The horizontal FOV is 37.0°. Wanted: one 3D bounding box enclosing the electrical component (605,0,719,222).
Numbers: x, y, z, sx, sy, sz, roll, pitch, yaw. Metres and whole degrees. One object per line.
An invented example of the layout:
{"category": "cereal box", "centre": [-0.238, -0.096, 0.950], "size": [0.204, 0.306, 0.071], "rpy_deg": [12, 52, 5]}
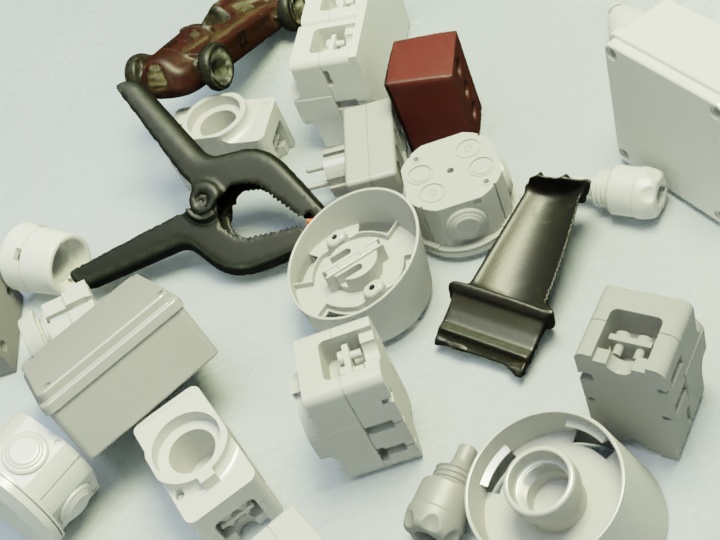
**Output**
{"category": "electrical component", "centre": [0.218, -0.101, 0.692], "size": [0.056, 0.108, 0.109], "rpy_deg": [-35, 47, -12]}

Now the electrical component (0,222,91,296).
{"category": "electrical component", "centre": [-0.245, -0.007, 0.842], "size": [0.047, 0.055, 0.055], "rpy_deg": [10, 56, 25]}

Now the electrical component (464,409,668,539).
{"category": "electrical component", "centre": [0.109, 0.127, 0.584], "size": [0.099, 0.064, 0.099], "rpy_deg": [-19, 47, 22]}

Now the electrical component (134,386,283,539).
{"category": "electrical component", "centre": [-0.096, 0.122, 0.667], "size": [0.050, 0.055, 0.089], "rpy_deg": [-36, 47, -9]}

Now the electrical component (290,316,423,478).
{"category": "electrical component", "centre": [-0.005, 0.078, 0.642], "size": [0.056, 0.089, 0.050], "rpy_deg": [-19, 47, 7]}

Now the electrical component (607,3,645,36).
{"category": "electrical component", "centre": [0.206, -0.175, 0.807], "size": [0.040, 0.040, 0.078], "rpy_deg": [-22, 46, 4]}

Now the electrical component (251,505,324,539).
{"category": "electrical component", "centre": [-0.036, 0.189, 0.590], "size": [0.076, 0.047, 0.083], "rpy_deg": [-39, 48, -13]}

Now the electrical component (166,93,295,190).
{"category": "electrical component", "centre": [-0.107, -0.104, 0.866], "size": [0.089, 0.055, 0.050], "rpy_deg": [-3, 50, 20]}

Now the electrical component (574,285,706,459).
{"category": "electrical component", "centre": [0.158, 0.054, 0.596], "size": [0.050, 0.089, 0.055], "rpy_deg": [13, 57, 31]}

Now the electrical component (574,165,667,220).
{"category": "electrical component", "centre": [0.172, -0.054, 0.721], "size": [0.061, 0.035, 0.035], "rpy_deg": [10, 56, 33]}

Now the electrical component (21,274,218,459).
{"category": "electrical component", "centre": [-0.163, 0.061, 0.721], "size": [0.109, 0.056, 0.109], "rpy_deg": [-41, 20, -14]}

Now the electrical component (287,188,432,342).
{"category": "electrical component", "centre": [0.000, 0.000, 0.726], "size": [0.099, 0.064, 0.099], "rpy_deg": [-12, 48, 13]}

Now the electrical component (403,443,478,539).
{"category": "electrical component", "centre": [0.051, 0.127, 0.616], "size": [0.035, 0.035, 0.061], "rpy_deg": [10, 54, 30]}

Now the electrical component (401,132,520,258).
{"category": "electrical component", "centre": [0.069, -0.053, 0.751], "size": [0.080, 0.051, 0.080], "rpy_deg": [-12, 48, 13]}

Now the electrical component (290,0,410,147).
{"category": "electrical component", "centre": [-0.009, -0.184, 0.870], "size": [0.062, 0.089, 0.150], "rpy_deg": [-5, 50, 19]}

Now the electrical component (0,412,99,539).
{"category": "electrical component", "centre": [-0.211, 0.134, 0.689], "size": [0.080, 0.080, 0.051], "rpy_deg": [18, 54, 33]}

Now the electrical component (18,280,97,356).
{"category": "electrical component", "centre": [-0.217, 0.044, 0.793], "size": [0.055, 0.048, 0.066], "rpy_deg": [-26, 46, -11]}

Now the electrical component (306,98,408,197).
{"category": "electrical component", "centre": [-0.005, -0.077, 0.805], "size": [0.076, 0.047, 0.083], "rpy_deg": [-13, 48, 12]}
